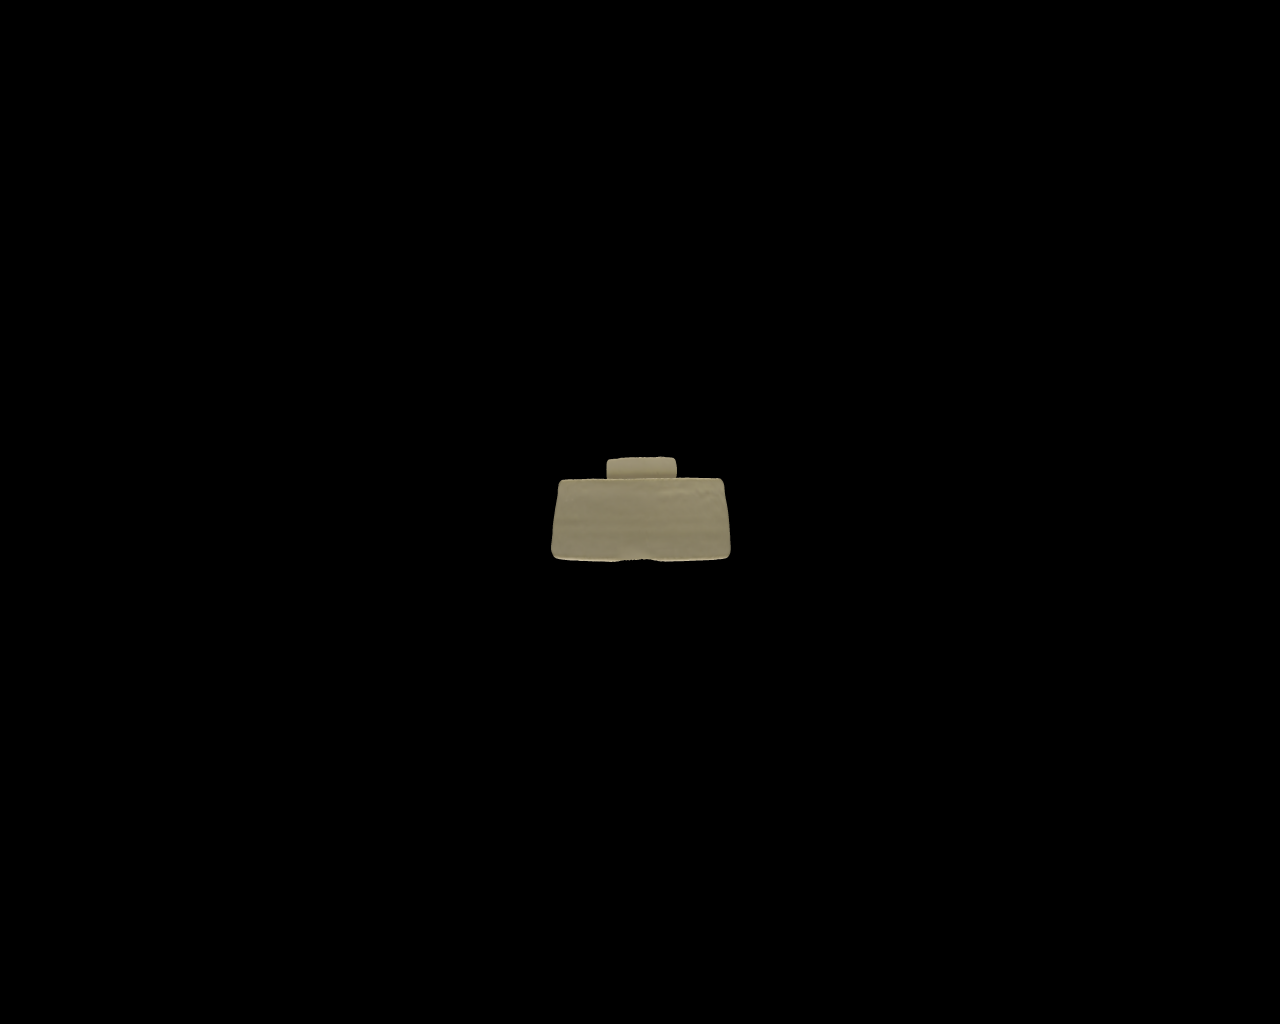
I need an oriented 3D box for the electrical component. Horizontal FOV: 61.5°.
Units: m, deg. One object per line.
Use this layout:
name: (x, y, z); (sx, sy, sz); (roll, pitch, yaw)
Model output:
electrical component: (0.001, -0.003, 0.650); (0.108, 0.060, 0.108); (0, 0, 0)
